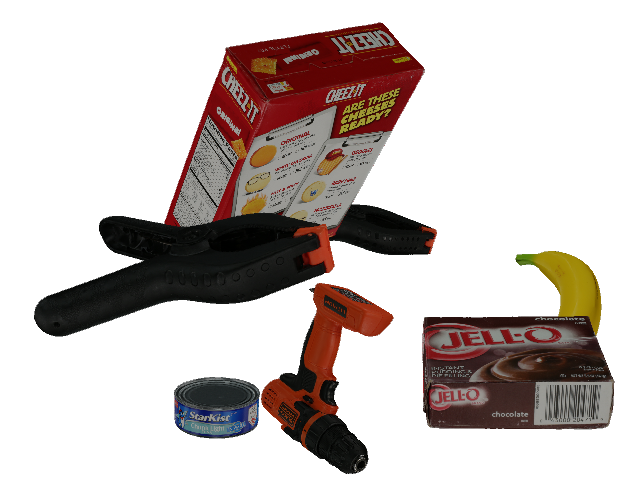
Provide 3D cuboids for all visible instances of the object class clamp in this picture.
[{"bbox_3d":[-0.081,0.018,0.626,0.172,0.039,0.120,-4,33,23],"label":"clamp"},{"bbox_3d":[0.029,-0.016,1.198,0.210,0.036,0.164,15,21,-5],"label":"clamp"}]

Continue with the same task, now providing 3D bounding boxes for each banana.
[{"bbox_3d":[0.232,0.061,1.008,0.070,0.037,0.197,-28,25,17],"label":"banana"}]

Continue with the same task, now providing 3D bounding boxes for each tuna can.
[{"bbox_3d":[-0.104,0.167,1.071,0.086,0.034,0.086,2,13,-1],"label":"tuna can"}]

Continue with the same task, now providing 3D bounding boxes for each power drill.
[{"bbox_3d":[0.016,0.157,1.249,0.057,0.188,0.185,15,10,-43],"label":"power drill"}]

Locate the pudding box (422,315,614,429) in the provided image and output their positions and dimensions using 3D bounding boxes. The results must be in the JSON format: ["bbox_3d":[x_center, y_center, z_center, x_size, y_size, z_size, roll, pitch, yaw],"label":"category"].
[{"bbox_3d":[0.122,0.082,0.678,0.113,0.039,0.090,1,23,4],"label":"pudding box"}]

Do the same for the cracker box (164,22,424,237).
[{"bbox_3d":[-0.029,-0.075,0.899,0.163,0.072,0.214,-18,-31,-37],"label":"cracker box"}]
